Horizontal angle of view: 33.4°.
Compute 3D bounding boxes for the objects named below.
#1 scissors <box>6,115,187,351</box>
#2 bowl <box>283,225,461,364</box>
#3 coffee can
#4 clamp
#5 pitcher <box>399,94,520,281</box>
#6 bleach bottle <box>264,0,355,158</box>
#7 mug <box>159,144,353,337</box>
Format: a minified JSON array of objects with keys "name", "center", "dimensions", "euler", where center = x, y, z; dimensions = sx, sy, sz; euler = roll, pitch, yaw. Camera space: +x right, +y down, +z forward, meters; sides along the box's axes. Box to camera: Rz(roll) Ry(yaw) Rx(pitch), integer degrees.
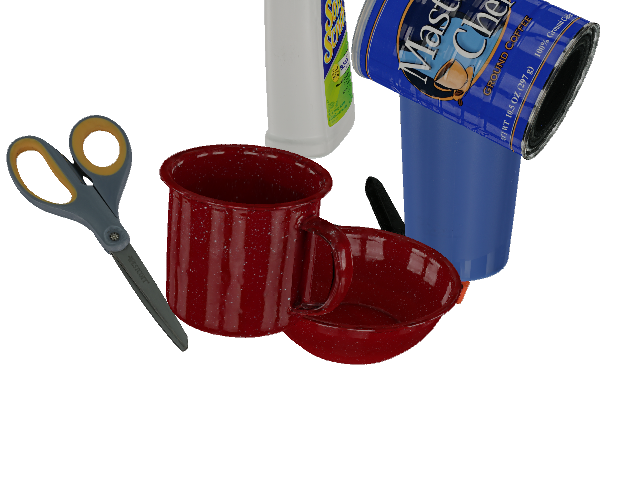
[{"name":"scissors","center":[-0.136,-0.017,0.754],"dimensions":[0.202,0.096,0.016],"euler":[39,-25,14]},{"name":"bowl","center":[0.025,0.048,0.819],"dimensions":[0.162,0.055,0.162],"euler":[3,27,-2]},{"name":"coffee can","center":[0.107,-0.133,0.746],"dimensions":[0.140,0.103,0.102],"euler":[30,10,18]},{"name":"clamp","center":[0.077,0.008,1.241],"dimensions":[0.164,0.036,0.210],"euler":[-24,53,-40]},{"name":"pitcher","center":[0.148,-0.091,1.092],"dimensions":[0.149,0.243,0.145],"euler":[-10,25,-19]},{"name":"bleach bottle","center":[-0.015,-0.204,0.923],"dimensions":[0.068,0.251,0.102],"euler":[8,33,20]},{"name":"mug","center":[-0.033,0.004,0.583],"dimensions":[0.117,0.081,0.093],"euler":[19,27,27]}]
